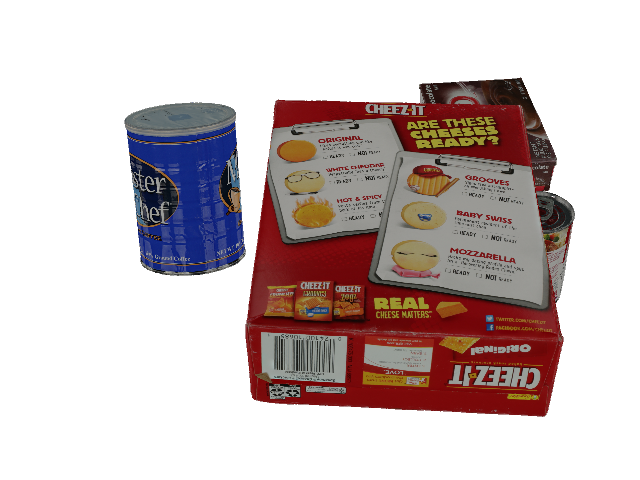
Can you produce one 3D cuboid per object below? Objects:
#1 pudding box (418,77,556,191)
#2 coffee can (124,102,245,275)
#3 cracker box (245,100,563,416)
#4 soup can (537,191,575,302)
[{"bbox_3d":[0.133,-0.085,0.872,0.090,0.039,0.113,-4,42,-6],"label":"pudding box"},{"bbox_3d":[-0.126,-0.050,1.007,0.103,0.140,0.103,-2,20,1],"label":"coffee can"},{"bbox_3d":[0.047,0.002,0.638,0.164,0.072,0.213,2,40,2],"label":"cracker box"},{"bbox_3d":[0.211,0.011,1.057,0.068,0.102,0.068,-1,38,0],"label":"soup can"}]
